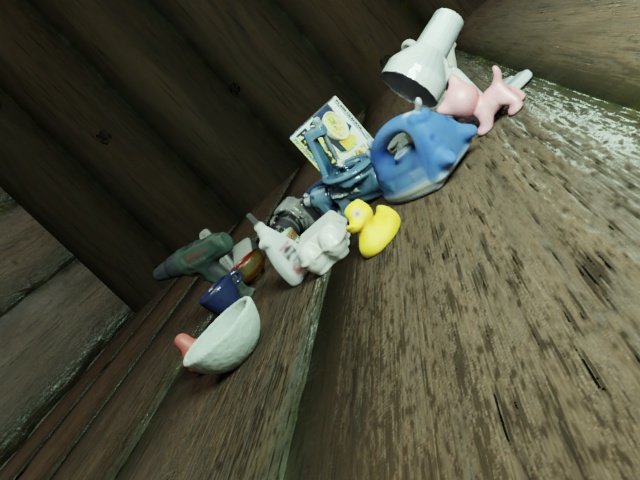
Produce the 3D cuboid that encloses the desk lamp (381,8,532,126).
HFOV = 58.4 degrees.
[{"bbox_3d":[0.250,-0.315,1.087,0.203,0.214,0.117,-44,12,-6],"label":"desk lamp"}]

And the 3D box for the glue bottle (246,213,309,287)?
[{"bbox_3d":[-0.089,0.011,1.165,0.037,0.173,0.078,-32,16,44],"label":"glue bottle"}]

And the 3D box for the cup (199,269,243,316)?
[{"bbox_3d":[-0.206,0.134,1.320,0.118,0.095,0.091,-45,12,-11],"label":"cup"}]

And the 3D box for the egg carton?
[{"bbox_3d":[0.010,0.004,1.116,0.107,0.069,0.150,-40,12,14],"label":"egg carton"}]

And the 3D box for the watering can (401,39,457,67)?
[{"bbox_3d":[0.291,-0.455,1.512,0.173,0.194,0.100,-48,13,-24],"label":"watering can"}]

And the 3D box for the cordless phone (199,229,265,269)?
[{"bbox_3d":[-0.269,0.028,1.699,0.147,0.185,0.094,-35,14,35],"label":"cordless phone"}]

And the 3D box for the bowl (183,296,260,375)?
[{"bbox_3d":[-0.162,0.185,1.033,0.167,0.075,0.167,-41,11,11],"label":"bowl"}]

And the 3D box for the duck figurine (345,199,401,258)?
[{"bbox_3d":[0.081,-0.032,0.961,0.077,0.086,0.105,-30,17,48],"label":"duck figurine"}]

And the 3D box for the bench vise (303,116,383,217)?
[{"bbox_3d":[0.020,-0.144,1.239,0.207,0.220,0.121,-39,12,20],"label":"bench vise"}]

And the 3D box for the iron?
[{"bbox_3d":[0.151,-0.156,1.030,0.119,0.141,0.257,-50,13,-29],"label":"iron"}]

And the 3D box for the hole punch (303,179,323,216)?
[{"bbox_3d":[0.020,-0.126,1.506,0.108,0.091,0.101,-36,13,31],"label":"hole punch"}]

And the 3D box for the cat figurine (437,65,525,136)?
[{"bbox_3d":[0.276,-0.252,1.013,0.127,0.118,0.067,-35,14,34],"label":"cat figurine"}]

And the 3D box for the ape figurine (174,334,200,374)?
[{"bbox_3d":[-0.257,0.225,1.169,0.078,0.092,0.076,-44,12,-6],"label":"ape figurine"}]

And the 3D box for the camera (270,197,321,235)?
[{"bbox_3d":[-0.093,-0.044,1.570,0.143,0.101,0.137,-31,17,48],"label":"camera"}]

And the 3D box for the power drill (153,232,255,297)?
[{"bbox_3d":[-0.275,0.093,1.418,0.229,0.208,0.075,-39,12,21],"label":"power drill"}]
